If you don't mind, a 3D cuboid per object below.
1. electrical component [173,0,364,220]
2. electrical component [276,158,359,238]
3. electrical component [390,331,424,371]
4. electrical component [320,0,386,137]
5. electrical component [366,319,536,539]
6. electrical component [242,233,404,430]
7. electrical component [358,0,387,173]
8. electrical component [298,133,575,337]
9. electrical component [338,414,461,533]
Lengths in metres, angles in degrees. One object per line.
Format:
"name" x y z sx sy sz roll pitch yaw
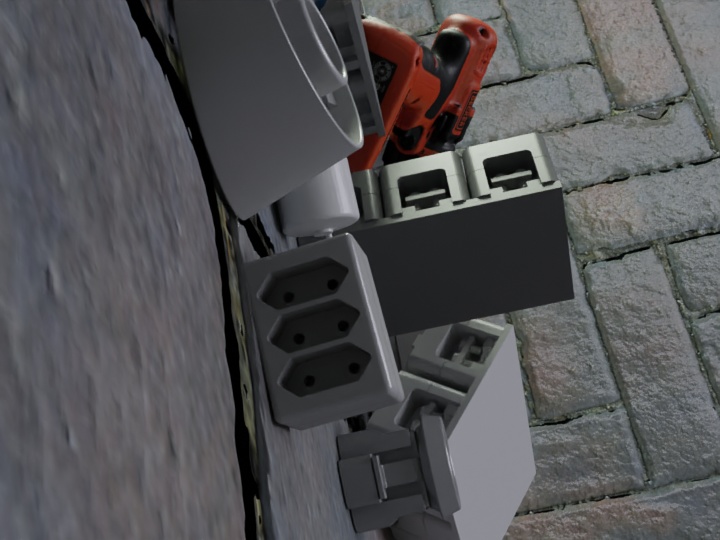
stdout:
"electrical component" -0.041 -0.077 0.425 0.099 0.064 0.099 60 13 -24
"electrical component" -0.026 -0.052 0.552 0.040 0.040 0.078 51 27 -81
"electrical component" 0.032 0.070 0.813 0.061 0.062 0.096 70 8 -60
"electrical component" -0.037 -0.176 0.639 0.105 0.060 0.186 71 8 -56
"electrical component" 0.064 0.124 0.737 0.105 0.060 0.186 -55 148 -29
"electrical component" -0.012 0.030 0.449 0.076 0.047 0.065 53 22 -74
"electrical component" -0.008 -0.148 0.942 0.186 0.060 0.105 56 22 -79
"electrical component" 0.045 -0.019 0.646 0.061 0.150 0.089 -96 173 -48
"electrical component" 0.023 0.112 0.594 0.078 0.057 0.058 57 20 -78
